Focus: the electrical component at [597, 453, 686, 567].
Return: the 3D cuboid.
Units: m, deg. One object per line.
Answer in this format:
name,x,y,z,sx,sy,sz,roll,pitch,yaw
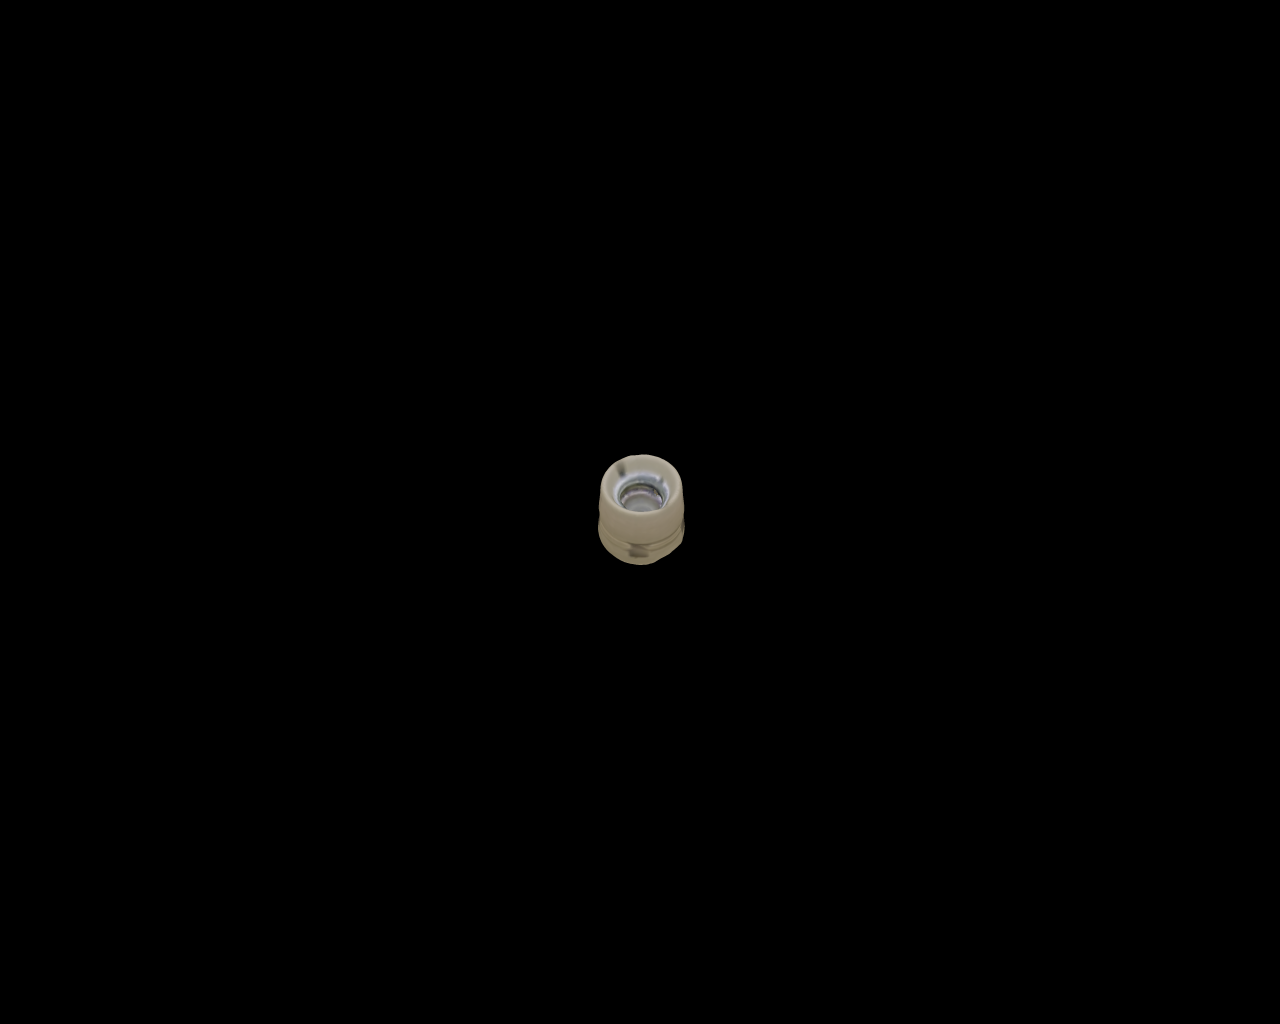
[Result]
electrical component,0.001,-0.003,0.650,0.055,0.055,0.047,0,-38,0
